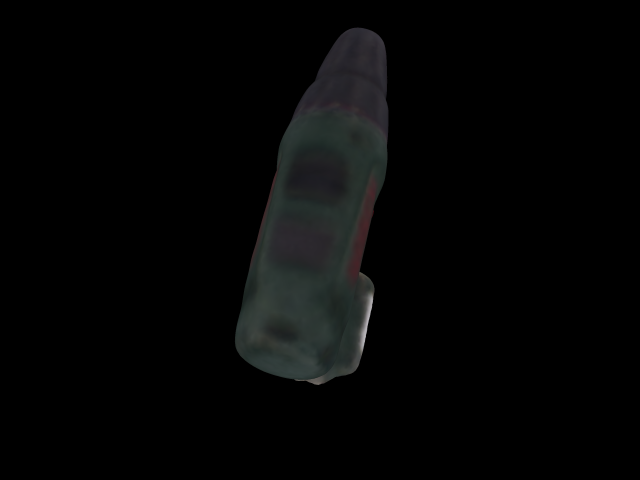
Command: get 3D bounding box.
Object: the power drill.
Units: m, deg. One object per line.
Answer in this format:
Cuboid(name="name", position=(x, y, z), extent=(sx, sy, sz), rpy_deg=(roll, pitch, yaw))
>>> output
Cuboid(name="power drill", position=(0.004, 0.001, 0.400), extent=(0.075, 0.208, 0.229), rpy_deg=(9, 54, 7))
